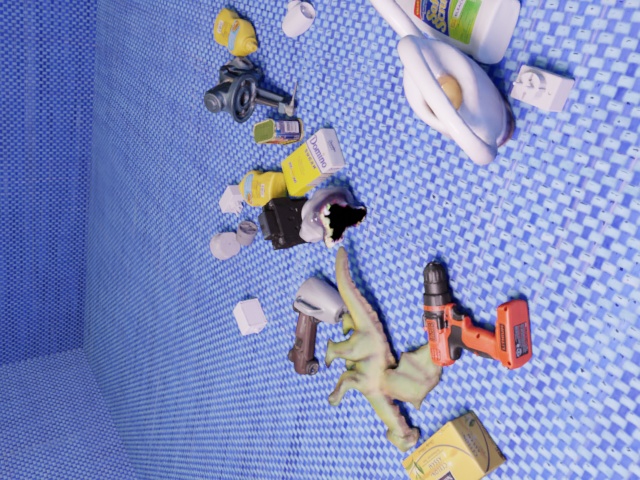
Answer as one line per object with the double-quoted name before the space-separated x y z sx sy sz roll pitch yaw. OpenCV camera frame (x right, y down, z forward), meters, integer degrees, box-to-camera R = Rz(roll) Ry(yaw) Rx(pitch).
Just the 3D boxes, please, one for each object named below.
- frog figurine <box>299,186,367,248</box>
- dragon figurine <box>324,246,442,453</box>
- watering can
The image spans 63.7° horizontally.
"frog figurine" 0.003 -0.056 1.111 0.138 0.121 0.160 -60 30 -7
"dragon figurine" 0.130 0.222 1.014 0.242 0.123 0.408 2 98 35
"watering can" 0.178 -0.251 0.773 0.102 0.224 0.353 -36 64 29
